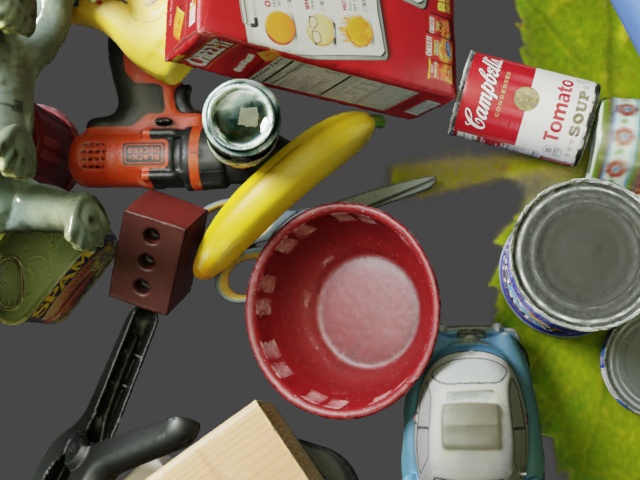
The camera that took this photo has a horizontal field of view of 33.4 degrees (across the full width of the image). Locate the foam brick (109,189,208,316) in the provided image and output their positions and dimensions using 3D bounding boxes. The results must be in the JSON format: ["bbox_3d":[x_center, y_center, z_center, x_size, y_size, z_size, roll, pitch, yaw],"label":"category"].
[{"bbox_3d":[-0.127,0.009,0.840,0.053,0.051,0.078,18,113,9],"label":"foam brick"}]

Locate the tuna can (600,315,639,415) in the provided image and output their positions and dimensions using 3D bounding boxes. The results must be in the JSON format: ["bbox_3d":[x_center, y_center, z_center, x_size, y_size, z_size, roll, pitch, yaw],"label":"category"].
[{"bbox_3d":[0.255,0.092,0.802,0.086,0.033,0.086,-1,83,7],"label":"tuna can"}]

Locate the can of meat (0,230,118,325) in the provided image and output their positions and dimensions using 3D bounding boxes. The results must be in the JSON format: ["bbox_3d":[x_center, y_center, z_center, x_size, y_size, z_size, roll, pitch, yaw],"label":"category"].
[{"bbox_3d":[-0.214,0.020,0.847,0.057,0.084,0.102,40,90,10],"label":"can of meat"}]

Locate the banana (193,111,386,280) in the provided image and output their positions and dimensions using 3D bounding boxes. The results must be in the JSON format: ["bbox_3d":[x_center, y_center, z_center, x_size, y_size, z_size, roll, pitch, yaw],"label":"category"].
[{"bbox_3d":[-0.024,-0.040,0.821,0.197,0.069,0.037,-39,64,-5],"label":"banana"}]

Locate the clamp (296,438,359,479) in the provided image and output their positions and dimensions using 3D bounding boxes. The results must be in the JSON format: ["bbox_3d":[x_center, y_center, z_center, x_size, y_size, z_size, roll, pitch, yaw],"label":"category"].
[{"bbox_3d":[0.001,0.226,0.813,0.120,0.039,0.171,-41,74,-17],"label":"clamp"}]

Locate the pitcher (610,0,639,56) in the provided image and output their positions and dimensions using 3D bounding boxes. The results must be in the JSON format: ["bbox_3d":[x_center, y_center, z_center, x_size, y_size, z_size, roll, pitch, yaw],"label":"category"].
[{"bbox_3d":[0.278,-0.188,0.774,0.145,0.149,0.243,-20,64,-3],"label":"pitcher"}]

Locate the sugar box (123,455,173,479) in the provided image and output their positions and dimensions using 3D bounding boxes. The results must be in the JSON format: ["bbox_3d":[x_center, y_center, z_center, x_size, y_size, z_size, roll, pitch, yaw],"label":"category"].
[{"bbox_3d":[-0.103,0.259,0.824,0.093,0.048,0.176,-44,81,0],"label":"sugar box"}]

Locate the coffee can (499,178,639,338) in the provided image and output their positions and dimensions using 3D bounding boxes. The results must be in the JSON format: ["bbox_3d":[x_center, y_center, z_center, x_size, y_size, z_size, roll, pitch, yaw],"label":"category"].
[{"bbox_3d":[0.183,0.017,0.767,0.103,0.140,0.103,-1,83,7],"label":"coffee can"}]

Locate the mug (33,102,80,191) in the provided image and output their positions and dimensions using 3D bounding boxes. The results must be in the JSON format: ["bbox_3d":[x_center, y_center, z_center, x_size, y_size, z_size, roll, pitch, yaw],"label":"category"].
[{"bbox_3d":[-0.255,-0.064,0.864,0.093,0.081,0.117,29,88,9],"label":"mug"}]

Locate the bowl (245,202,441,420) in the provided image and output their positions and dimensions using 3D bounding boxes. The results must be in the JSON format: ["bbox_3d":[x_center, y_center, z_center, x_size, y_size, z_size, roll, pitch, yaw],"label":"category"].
[{"bbox_3d":[0.025,0.054,0.813,0.162,0.055,0.162,-2,85,28],"label":"bowl"}]

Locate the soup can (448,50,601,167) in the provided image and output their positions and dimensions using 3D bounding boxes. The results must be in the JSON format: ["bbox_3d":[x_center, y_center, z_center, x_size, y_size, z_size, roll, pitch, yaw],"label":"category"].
[{"bbox_3d":[0.156,-0.101,0.822,0.102,0.068,0.068,16,86,8],"label":"soup can"}]

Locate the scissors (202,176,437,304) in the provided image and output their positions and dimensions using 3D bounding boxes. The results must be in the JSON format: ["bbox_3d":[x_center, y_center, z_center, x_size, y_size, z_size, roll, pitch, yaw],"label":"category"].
[{"bbox_3d":[-0.006,0.001,0.857,0.202,0.016,0.096,-3,84,7],"label":"scissors"}]

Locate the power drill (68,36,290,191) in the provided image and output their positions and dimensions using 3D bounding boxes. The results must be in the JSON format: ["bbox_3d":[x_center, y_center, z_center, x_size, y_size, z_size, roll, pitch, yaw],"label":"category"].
[{"bbox_3d":[-0.111,-0.132,0.866,0.184,0.057,0.187,-1,82,4],"label":"power drill"}]

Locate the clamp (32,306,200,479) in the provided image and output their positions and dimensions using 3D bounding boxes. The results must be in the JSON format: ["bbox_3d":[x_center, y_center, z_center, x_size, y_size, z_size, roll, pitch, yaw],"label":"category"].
[{"bbox_3d":[-0.169,0.166,0.812,0.036,0.165,0.210,33,96,-32],"label":"clamp"}]

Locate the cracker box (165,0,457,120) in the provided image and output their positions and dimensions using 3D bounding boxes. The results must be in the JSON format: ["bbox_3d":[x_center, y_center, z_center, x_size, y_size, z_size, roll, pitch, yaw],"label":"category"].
[{"bbox_3d":[-0.003,-0.191,0.789,0.213,0.072,0.164,9,73,-29],"label":"cracker box"}]

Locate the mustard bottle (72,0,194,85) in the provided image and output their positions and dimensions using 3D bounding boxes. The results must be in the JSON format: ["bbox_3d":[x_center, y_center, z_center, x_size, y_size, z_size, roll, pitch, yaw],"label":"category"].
[{"bbox_3d":[-0.166,-0.207,0.822,0.192,0.058,0.096,33,89,9],"label":"mustard bottle"}]

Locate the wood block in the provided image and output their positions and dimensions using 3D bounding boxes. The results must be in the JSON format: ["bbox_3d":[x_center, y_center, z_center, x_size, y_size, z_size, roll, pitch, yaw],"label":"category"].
[{"bbox_3d":[-0.098,0.213,0.763,0.206,0.090,0.091,-35,77,-1],"label":"wood block"}]
